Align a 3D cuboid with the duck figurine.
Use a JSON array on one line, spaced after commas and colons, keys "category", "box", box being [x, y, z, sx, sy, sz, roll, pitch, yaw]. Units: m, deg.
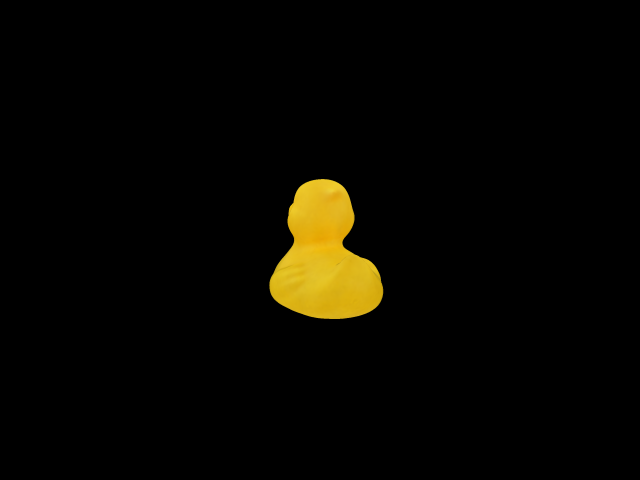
[{"category": "duck figurine", "box": [0.004, 0.001, 0.400, 0.078, 0.086, 0.104, -6, 15, -23]}]
